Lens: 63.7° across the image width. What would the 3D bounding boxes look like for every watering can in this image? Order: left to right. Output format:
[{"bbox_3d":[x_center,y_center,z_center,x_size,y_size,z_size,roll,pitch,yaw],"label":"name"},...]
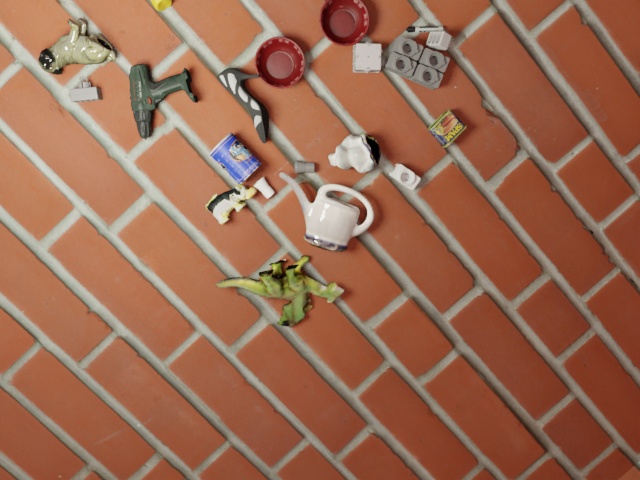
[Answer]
[{"bbox_3d":[0.005,-0.086,1.711,0.347,0.105,0.223,17,97,-8],"label":"watering can"}]

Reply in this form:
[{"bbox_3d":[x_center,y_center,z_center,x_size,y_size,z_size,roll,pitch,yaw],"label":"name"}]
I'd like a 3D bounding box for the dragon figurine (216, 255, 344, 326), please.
[{"bbox_3d":[-0.123,0.192,1.747,0.410,0.124,0.239,-14,108,-2],"label":"dragon figurine"}]

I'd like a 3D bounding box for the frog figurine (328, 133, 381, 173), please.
[{"bbox_3d":[0.116,-0.280,1.712,0.158,0.125,0.136,-22,113,35],"label":"frog figurine"}]
